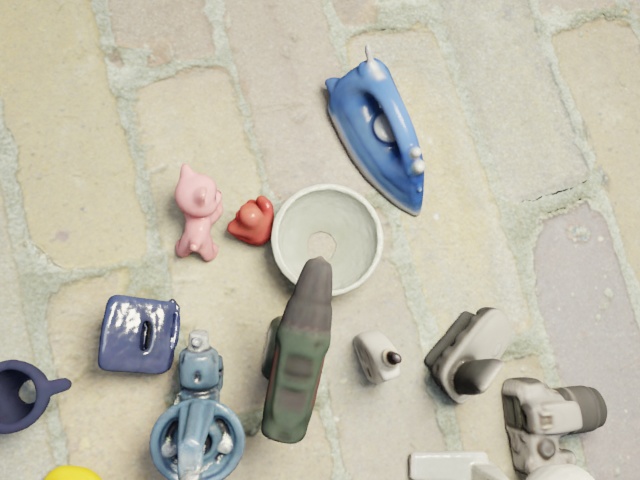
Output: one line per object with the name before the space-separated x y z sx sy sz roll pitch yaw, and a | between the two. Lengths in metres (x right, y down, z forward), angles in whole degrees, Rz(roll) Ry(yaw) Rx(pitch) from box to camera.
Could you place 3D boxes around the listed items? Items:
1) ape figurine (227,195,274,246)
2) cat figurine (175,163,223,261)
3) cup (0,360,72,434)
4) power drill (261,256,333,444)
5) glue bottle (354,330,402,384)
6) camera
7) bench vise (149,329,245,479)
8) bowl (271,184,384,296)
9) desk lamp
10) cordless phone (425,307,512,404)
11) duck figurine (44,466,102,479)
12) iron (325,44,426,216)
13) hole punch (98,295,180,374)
ape figurine | -0.101 -0.031 0.848 0.078 0.092 0.076 -22 84 -10
cat figurine | -0.177 -0.040 0.826 0.067 0.117 0.128 4 80 -7
cup | -0.386 0.203 0.769 0.118 0.095 0.092 -12 82 -9
power drill | -0.033 0.145 0.768 0.075 0.208 0.230 11 79 -5
glue bottle | 0.087 0.164 0.798 0.037 0.173 0.078 -18 83 -10
camera | 0.358 0.275 0.853 0.137 0.100 0.143 -4 81 -8
bench vise | -0.169 0.226 0.730 0.121 0.219 0.207 -19 83 -10
bowl | 0.008 0.003 0.866 0.167 0.074 0.167 1 80 -7
desk lamp | 0.244 0.357 0.766 0.203 0.213 0.118 1 80 -7
cordless phone | 0.236 0.164 0.812 0.094 0.185 0.148 38 78 0
duck figurine | -0.329 0.350 0.756 0.104 0.086 0.077 37 78 0
iron | 0.109 -0.166 0.874 0.119 0.141 0.258 -26 85 -11
hole punch | -0.249 0.131 0.801 0.101 0.091 0.109 6 80 -6
